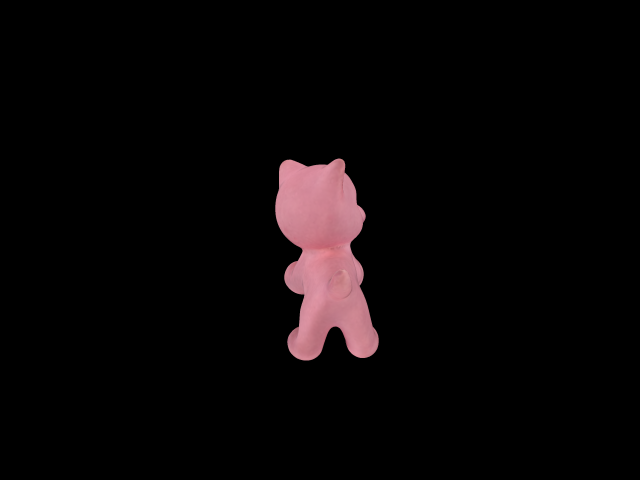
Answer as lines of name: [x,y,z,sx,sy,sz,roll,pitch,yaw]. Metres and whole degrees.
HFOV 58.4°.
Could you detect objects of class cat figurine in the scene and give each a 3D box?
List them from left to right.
cat figurine: [0.004,0.001,0.400,0.067,0.118,0.127,-6,43,-6]
